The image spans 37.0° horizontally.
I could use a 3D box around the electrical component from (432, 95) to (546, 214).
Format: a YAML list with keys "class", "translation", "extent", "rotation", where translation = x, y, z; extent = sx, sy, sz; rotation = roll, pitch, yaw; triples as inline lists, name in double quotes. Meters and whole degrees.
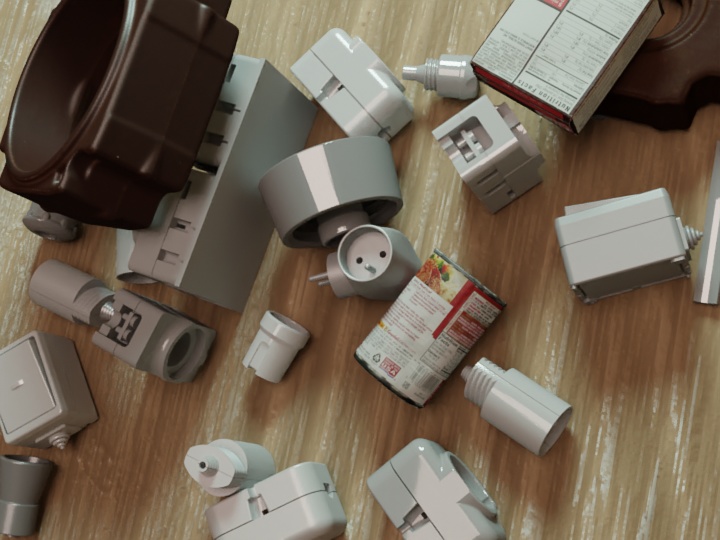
- class: "electrical component"
  translation: [0.100, -0.087, 0.803]
  extent: [0.056, 0.089, 0.050]
  rotation: [-34, 68, 10]

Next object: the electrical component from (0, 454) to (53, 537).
- class: "electrical component"
  translation: [-0.288, 0.192, 0.909]
  extent: [0.044, 0.044, 0.065]
  rotation: [8, 85, 22]

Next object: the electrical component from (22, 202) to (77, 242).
- class: "electrical component"
  translation: [-0.271, -0.059, 0.963]
  extent: [0.048, 0.048, 0.062]
  rotation: [9, 73, 22]

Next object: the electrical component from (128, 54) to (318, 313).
- class: "electrical component"
  translation: [-0.111, -0.071, 0.870]
  extent: [0.060, 0.105, 0.186]
  rotation: [17, 84, 24]

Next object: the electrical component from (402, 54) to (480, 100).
- class: "electrical component"
  translation: [0.065, -0.155, 0.858]
  extent: [0.061, 0.035, 0.035]
  rotation: [6, 79, 10]

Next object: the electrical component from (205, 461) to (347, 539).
- class: "electrical component"
  translation: [-0.062, 0.192, 0.815]
  extent: [0.095, 0.054, 0.059]
  rotation: [-28, 69, 12]

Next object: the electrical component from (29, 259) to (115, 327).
- class: "electrical component"
  translation: [-0.241, 0.024, 0.930]
  extent: [0.081, 0.043, 0.043]
  rotation: [22, 86, 24]

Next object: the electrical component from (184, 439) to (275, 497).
- class: "electrical component"
  translation: [-0.102, 0.152, 0.825]
  extent: [0.043, 0.081, 0.043]
  rotation: [-5, 76, 20]

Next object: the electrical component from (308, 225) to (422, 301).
- class: "electrical component"
  translation: [0.000, 0.000, 0.826]
  extent: [0.079, 0.077, 0.043]
  rotation: [-14, 73, 18]

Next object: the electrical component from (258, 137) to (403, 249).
- class: "electrical component"
  translation: [-0.018, -0.052, 0.832]
  extent: [0.108, 0.108, 0.060]
  rotation: [-22, 76, 15]

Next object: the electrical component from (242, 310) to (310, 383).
- class: "electrical component"
  translation: [-0.068, 0.062, 0.859]
  extent: [0.040, 0.040, 0.046]
  rotation: [32, 96, 24]

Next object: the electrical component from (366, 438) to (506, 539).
- class: "electrical component"
  translation: [0.058, 0.171, 0.775]
  extent: [0.059, 0.054, 0.095]
  rotation: [-41, 67, 7]

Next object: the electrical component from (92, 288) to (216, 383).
- class: "electrical component"
  translation: [-0.161, 0.056, 0.867]
  extent: [0.056, 0.089, 0.050]
  rotation: [26, 87, 24]

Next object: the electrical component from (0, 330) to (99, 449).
- class: "electrical component"
  translation: [-0.272, 0.107, 0.912]
  extent: [0.062, 0.061, 0.096]
  rotation: [-29, 69, 12]

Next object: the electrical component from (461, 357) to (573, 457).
- class: "electrical component"
  translation: [0.108, 0.095, 0.780]
  extent: [0.081, 0.043, 0.043]
  rotation: [33, 90, 24]

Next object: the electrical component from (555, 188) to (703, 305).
- class: "electrical component"
  translation: [0.193, -0.021, 0.766]
  extent: [0.096, 0.062, 0.061]
  rotation: [-16, 72, 17]

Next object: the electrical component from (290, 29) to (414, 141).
- class: "electrical component"
  translation: [-0.003, -0.148, 0.877]
  extent: [0.059, 0.054, 0.095]
  rotation: [-42, 66, 6]

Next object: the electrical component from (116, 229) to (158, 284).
- class: "electrical component"
  translation: [-0.187, -0.032, 0.924]
  extent: [0.043, 0.043, 0.081]
  rotation: [-8, 75, 19]
